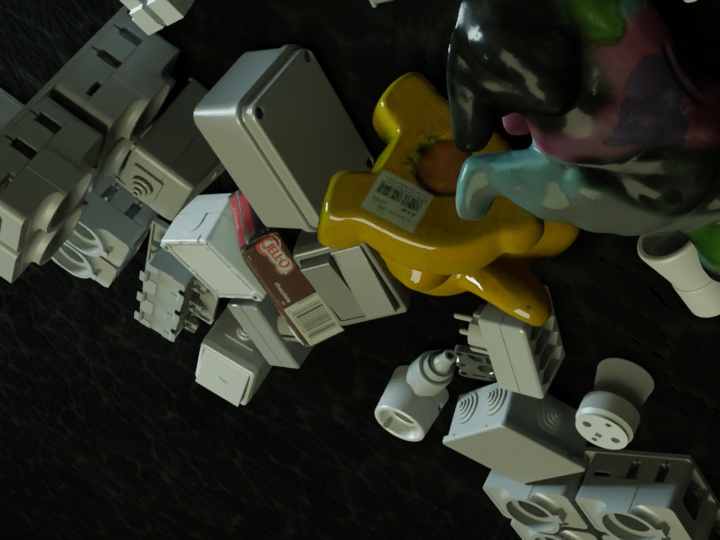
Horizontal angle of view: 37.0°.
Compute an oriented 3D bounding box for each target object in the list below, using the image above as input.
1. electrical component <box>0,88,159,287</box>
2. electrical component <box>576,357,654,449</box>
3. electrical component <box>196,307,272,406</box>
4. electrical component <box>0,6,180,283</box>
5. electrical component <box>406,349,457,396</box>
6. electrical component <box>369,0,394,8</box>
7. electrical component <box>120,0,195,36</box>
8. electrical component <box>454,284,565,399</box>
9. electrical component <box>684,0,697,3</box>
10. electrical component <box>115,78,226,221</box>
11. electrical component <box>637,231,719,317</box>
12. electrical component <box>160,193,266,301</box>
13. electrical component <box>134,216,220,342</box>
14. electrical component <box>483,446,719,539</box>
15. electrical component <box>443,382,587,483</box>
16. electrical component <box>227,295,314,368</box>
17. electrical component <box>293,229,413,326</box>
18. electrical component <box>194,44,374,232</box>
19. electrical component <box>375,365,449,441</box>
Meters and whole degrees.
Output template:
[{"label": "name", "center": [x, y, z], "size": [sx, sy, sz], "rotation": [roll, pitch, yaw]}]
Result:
[{"label": "electrical component", "center": [-0.287, -0.071, 0.991], "size": [0.186, 0.060, 0.105], "rotation": [37, 148, -6]}, {"label": "electrical component", "center": [0.191, 0.100, 0.807], "size": [0.045, 0.055, 0.045], "rotation": [23, 147, 16]}, {"label": "electrical component", "center": [-0.121, 0.084, 1.056], "size": [0.062, 0.061, 0.096], "rotation": [30, 148, 5]}, {"label": "electrical component", "center": [-0.208, -0.088, 0.779], "size": [0.060, 0.186, 0.105], "rotation": [35, 148, -4]}, {"label": "electrical component", "center": [0.065, 0.084, 0.917], "size": [0.035, 0.035, 0.061], "rotation": [35, 146, -3]}, {"label": "electrical component", "center": [-0.012, -0.184, 0.598], "size": [0.057, 0.058, 0.078], "rotation": [-1, 135, 38]}, {"label": "electrical component", "center": [-0.140, -0.193, 0.711], "size": [0.066, 0.048, 0.055], "rotation": [-9, 136, 47]}, {"label": "electrical component", "center": [0.107, 0.048, 0.818], "size": [0.076, 0.047, 0.083], "rotation": [12, 143, 32]}, {"label": "electrical component", "center": [0.145, -0.156, 0.510], "size": [0.062, 0.043, 0.043], "rotation": [46, 146, -22]}, {"label": "electrical component", "center": [-0.134, -0.083, 0.806], "size": [0.061, 0.096, 0.062], "rotation": [37, 148, -7]}, {"label": "electrical component", "center": [0.208, -0.002, 0.668], "size": [0.044, 0.044, 0.065], "rotation": [-8, 135, 47]}, {"label": "electrical component", "center": [-0.108, -0.018, 0.912], "size": [0.062, 0.061, 0.096], "rotation": [1, 144, 41]}, {"label": "electrical component", "center": [-0.170, 0.012, 0.999], "size": [0.079, 0.063, 0.121], "rotation": [31, 148, 3]}, {"label": "electrical component", "center": [0.211, 0.210, 0.934], "size": [0.186, 0.060, 0.105], "rotation": [-4, 133, 44]}, {"label": "electrical component", "center": [0.132, 0.133, 0.896], "size": [0.100, 0.048, 0.100], "rotation": [29, 151, -19]}, {"label": "electrical component", "center": [-0.062, 0.045, 0.963], "size": [0.076, 0.047, 0.083], "rotation": [3, 137, 39]}, {"label": "electrical component", "center": [0.000, 0.000, 0.818], "size": [0.062, 0.061, 0.096], "rotation": [-14, 128, 26]}, {"label": "electrical component", "center": [-0.049, -0.089, 0.740], "size": [0.057, 0.078, 0.113], "rotation": [5, 139, 42]}, {"label": "electrical component", "center": [0.046, 0.121, 0.973], "size": [0.055, 0.047, 0.055], "rotation": [23, 147, 16]}]
